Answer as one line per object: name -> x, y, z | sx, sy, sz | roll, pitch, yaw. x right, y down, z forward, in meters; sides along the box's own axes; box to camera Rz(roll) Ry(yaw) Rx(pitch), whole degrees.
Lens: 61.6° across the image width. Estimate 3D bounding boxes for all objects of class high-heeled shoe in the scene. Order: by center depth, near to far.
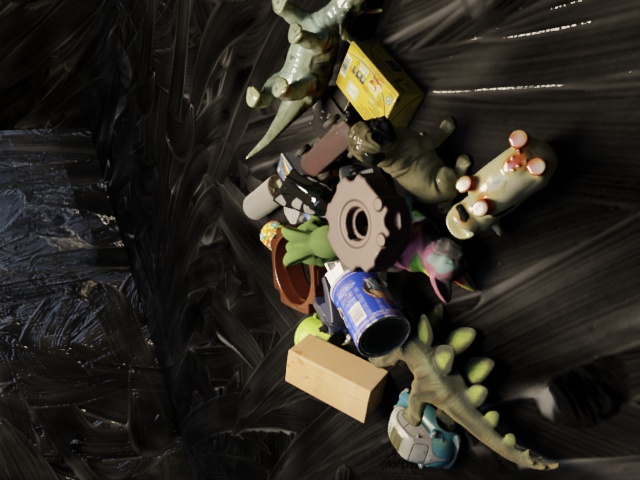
high-heeled shoe -> -0.021, -0.086, 1.170 | 0.086, 0.145, 0.249 | -57, 3, -4

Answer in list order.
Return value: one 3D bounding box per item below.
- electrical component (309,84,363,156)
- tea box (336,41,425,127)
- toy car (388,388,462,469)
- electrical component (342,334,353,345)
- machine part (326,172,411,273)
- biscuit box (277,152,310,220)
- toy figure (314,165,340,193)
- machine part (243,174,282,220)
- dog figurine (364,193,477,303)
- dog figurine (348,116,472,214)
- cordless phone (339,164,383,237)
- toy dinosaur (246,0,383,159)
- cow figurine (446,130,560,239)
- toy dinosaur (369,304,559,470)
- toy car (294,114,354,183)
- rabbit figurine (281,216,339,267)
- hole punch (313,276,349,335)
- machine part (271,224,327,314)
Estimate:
electrical component -> 0.040, -0.260, 1.133 | 0.115, 0.058, 0.134 | 57, 142, 29
tea box -> 0.109, -0.285, 1.007 | 0.170, 0.068, 0.098 | 59, 143, 28
toy car -> 0.187, 0.369, 1.038 | 0.162, 0.103, 0.109 | 43, 132, 41
electrical component -> 0.063, 0.191, 1.232 | 0.102, 0.045, 0.078 | 57, 143, 31
machine part -> 0.078, -0.029, 0.939 | 0.180, 0.056, 0.179 | 12, 105, 54
biscuit box -> -0.031, -0.123, 1.275 | 0.203, 0.063, 0.059 | 58, 143, 31
toy figure -> 0.014, -0.145, 1.206 | 0.155, 0.058, 0.064 | 50, 144, 31
machine part -> -0.141, -0.111, 1.437 | 0.243, 0.079, 0.079 | -26, 77, 56
dog figurine -> 0.174, 0.032, 0.962 | 0.219, 0.108, 0.191 | 55, 139, 30
dog figurine -> 0.139, -0.119, 0.894 | 0.121, 0.190, 0.172 | -39, 68, 55
cordless phone -> 0.075, -0.072, 1.124 | 0.184, 0.089, 0.146 | 139, 117, -75
toy dinosaur -> -0.023, -0.342, 1.057 | 0.131, 0.192, 0.404 | 50, 128, 32
cow figurine -> 0.265, -0.071, 0.797 | 0.195, 0.127, 0.085 | -46, 60, 36
toy dinosaur -> 0.214, 0.242, 0.956 | 0.472, 0.105, 0.198 | 47, 135, 42
toy car -> 0.020, -0.185, 1.092 | 0.089, 0.053, 0.202 | 51, 148, -2
rabbit figurine -> -0.002, -0.003, 1.118 | 0.170, 0.159, 0.121 | 174, 91, -73
hole punch -> 0.057, 0.136, 1.156 | 0.116, 0.142, 0.092 | 62, 141, 45
machine part -> -0.035, 0.067, 1.314 | 0.202, 0.087, 0.200 | 13, 109, 54
